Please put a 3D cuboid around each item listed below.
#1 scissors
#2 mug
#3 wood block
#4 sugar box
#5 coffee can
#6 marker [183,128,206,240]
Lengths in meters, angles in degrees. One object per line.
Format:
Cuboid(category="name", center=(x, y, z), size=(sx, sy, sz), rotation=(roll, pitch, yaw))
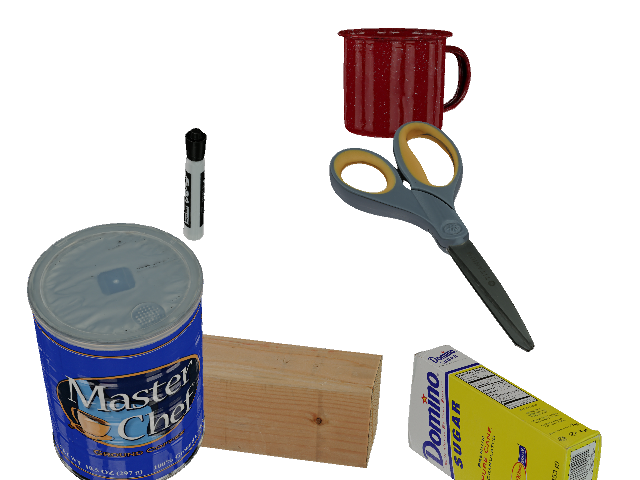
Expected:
Cuboid(category="scissors", center=(0.059, -0.006, 0.650), size=(0.096, 0.016, 0.202), rotation=(-6, 44, -2))
Cuboid(category="mug", center=(0.071, -0.131, 0.877), size=(0.117, 0.081, 0.093), rotation=(-7, 17, -25))
Cuboid(category="wood block", center=(-0.046, 0.165, 1.110), size=(0.206, 0.091, 0.090), rotation=(6, 21, 9))
Cuboid(category="sugar box", center=(0.141, 0.160, 0.854), size=(0.048, 0.093, 0.176), rotation=(-12, 24, -35))
Cuboid(category="coffee can", center=(-0.125, 0.074, 0.675), size=(0.103, 0.140, 0.103), rotation=(2, 42, -2))
Cuboid(category="marker", center=(-0.114, -0.051, 0.972), size=(0.020, 0.121, 0.020), rotation=(4, 41, -4))
